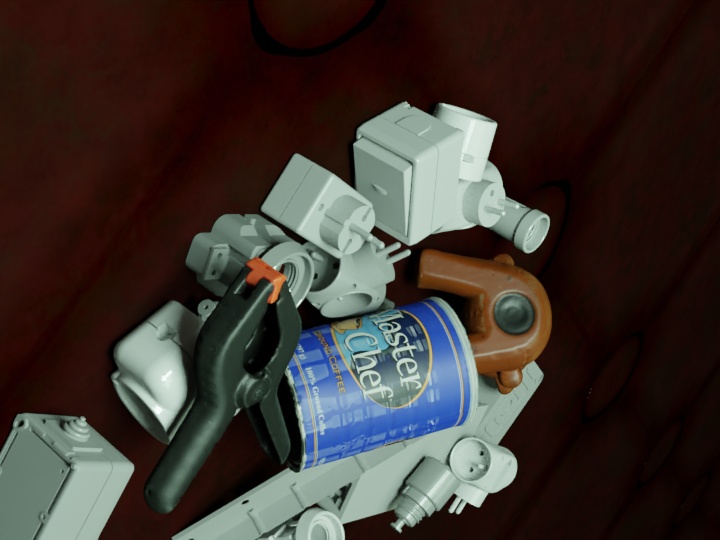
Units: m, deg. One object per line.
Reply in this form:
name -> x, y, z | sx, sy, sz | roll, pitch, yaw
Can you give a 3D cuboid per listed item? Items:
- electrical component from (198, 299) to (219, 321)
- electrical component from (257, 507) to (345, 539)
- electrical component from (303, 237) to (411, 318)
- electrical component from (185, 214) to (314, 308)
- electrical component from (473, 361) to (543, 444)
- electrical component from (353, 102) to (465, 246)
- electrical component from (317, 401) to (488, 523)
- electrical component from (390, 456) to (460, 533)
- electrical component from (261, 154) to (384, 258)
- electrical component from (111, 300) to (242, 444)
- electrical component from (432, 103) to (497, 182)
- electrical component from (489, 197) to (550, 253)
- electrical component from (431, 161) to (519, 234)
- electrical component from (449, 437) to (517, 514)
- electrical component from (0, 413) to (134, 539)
electrical component -> -0.092, 0.043, 0.746 | 0.040, 0.040, 0.078 | -50, 149, -13
electrical component -> -0.046, 0.224, 0.898 | 0.066, 0.055, 0.048 | -39, 106, -46
electrical component -> 0.000, 0.000, 0.813 | 0.079, 0.044, 0.077 | -26, 155, 18
electrical component -> -0.069, -0.001, 0.723 | 0.078, 0.057, 0.058 | -4, 120, -54
electrical component -> 0.132, 0.130, 1.126 | 0.113, 0.057, 0.078 | -54, 149, -7
electrical component -> 0.032, -0.065, 0.805 | 0.061, 0.062, 0.096 | -33, 141, -35
electrical component -> 0.032, 0.163, 1.011 | 0.186, 0.060, 0.105 | 3, 114, -56
electrical component -> 0.057, 0.207, 0.984 | 0.078, 0.040, 0.040 | -47, 148, -18
electrical component -> -0.016, -0.036, 0.748 | 0.047, 0.077, 0.066 | -58, 150, 0
electrical component -> -0.123, 0.075, 0.717 | 0.059, 0.054, 0.095 | -41, 146, -26
electrical component -> 0.077, -0.101, 0.844 | 0.055, 0.055, 0.047 | -3, 116, -54
electrical component -> 0.147, -0.043, 1.002 | 0.040, 0.046, 0.040 | -35, 143, -33
electrical component -> 0.092, -0.057, 0.880 | 0.077, 0.079, 0.044 | -26, 123, -41
electrical component -> 0.113, 0.206, 1.059 | 0.079, 0.043, 0.077 | -58, 150, 1
electrical component -> -0.187, 0.134, 0.670 | 0.061, 0.062, 0.096 | 19, 101, -58
